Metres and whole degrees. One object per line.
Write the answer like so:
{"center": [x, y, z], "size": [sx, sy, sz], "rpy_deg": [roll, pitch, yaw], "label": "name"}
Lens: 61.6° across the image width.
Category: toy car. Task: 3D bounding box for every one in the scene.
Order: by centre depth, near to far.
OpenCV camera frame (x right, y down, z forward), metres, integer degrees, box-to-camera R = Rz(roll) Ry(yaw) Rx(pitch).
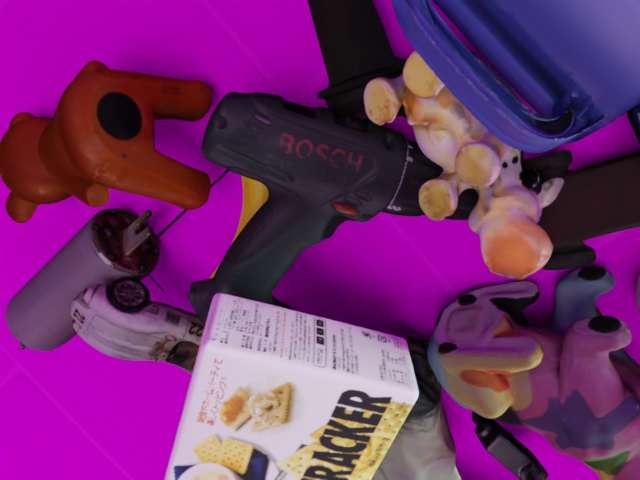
{"center": [0.242, -0.039, 0.385], "size": [0.202, 0.053, 0.089], "rpy_deg": [-16, 89, 18], "label": "toy car"}
{"center": [-0.138, 0.096, 0.519], "size": [0.201, 0.056, 0.073], "rpy_deg": [22, 134, -19], "label": "toy car"}

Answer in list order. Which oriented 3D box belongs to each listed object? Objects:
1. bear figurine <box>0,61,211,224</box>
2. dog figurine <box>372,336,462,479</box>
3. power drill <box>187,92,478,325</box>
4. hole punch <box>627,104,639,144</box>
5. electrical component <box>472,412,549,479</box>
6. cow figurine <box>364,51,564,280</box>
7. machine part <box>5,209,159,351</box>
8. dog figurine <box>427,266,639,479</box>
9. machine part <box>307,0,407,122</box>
{"center": [-0.201, -0.075, 0.481], "size": [0.196, 0.132, 0.120], "rpy_deg": [-14, 75, 46], "label": "bear figurine"}
{"center": [0.059, 0.194, 0.522], "size": [0.172, 0.121, 0.190], "rpy_deg": [-22, 89, 21], "label": "dog figurine"}
{"center": [-0.001, -0.001, 0.437], "size": [0.232, 0.086, 0.207], "rpy_deg": [24, 118, -15], "label": "power drill"}
{"center": [0.263, -0.066, 0.302], "size": [0.116, 0.092, 0.142], "rpy_deg": [-26, 87, 7], "label": "hole punch"}
{"center": [0.167, 0.186, 0.478], "size": [0.063, 0.094, 0.021], "rpy_deg": [41, 96, -3], "label": "electrical component"}
{"center": [0.112, -0.058, 0.377], "size": [0.068, 0.098, 0.167], "rpy_deg": [-31, 89, 49], "label": "cow figurine"}
{"center": [-0.246, 0.043, 0.551], "size": [0.243, 0.079, 0.079], "rpy_deg": [-36, 98, 27], "label": "machine part"}
{"center": [0.205, 0.146, 0.444], "size": [0.192, 0.108, 0.219], "rpy_deg": [-15, 109, 21], "label": "dog figurine"}
{"center": [0.023, -0.153, 0.414], "size": [0.084, 0.039, 0.138], "rpy_deg": [-10, 110, 25], "label": "machine part"}
